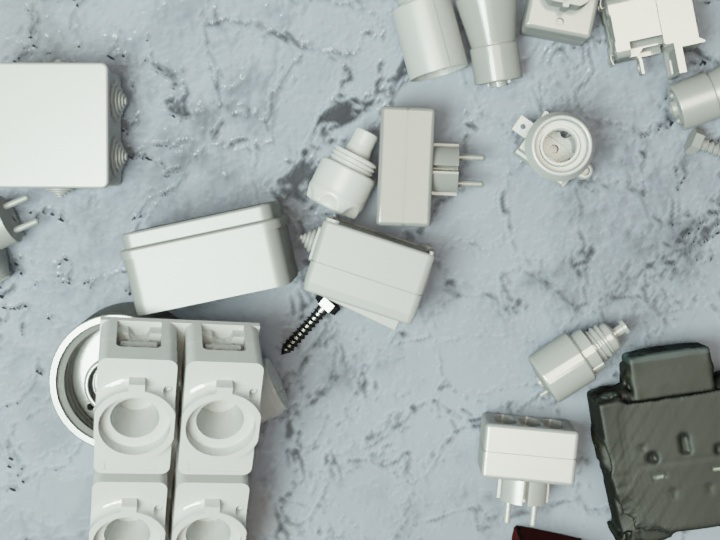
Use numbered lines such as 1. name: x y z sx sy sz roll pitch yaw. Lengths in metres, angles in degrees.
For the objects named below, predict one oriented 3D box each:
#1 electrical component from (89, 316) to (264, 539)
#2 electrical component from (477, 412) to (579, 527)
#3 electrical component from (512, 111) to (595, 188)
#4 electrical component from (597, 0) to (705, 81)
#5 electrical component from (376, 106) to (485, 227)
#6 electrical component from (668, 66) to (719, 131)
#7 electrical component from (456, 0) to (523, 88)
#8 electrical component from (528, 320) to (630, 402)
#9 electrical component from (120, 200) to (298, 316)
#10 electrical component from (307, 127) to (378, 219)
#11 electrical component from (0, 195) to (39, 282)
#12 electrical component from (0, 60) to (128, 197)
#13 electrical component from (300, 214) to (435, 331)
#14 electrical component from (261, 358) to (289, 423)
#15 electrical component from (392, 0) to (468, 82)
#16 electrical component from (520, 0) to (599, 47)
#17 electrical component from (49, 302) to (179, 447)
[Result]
1. electrical component: -0.128 0.129 0.735 0.105 0.060 0.186 3 117 -12
2. electrical component: 0.119 0.147 0.778 0.066 0.047 0.076 5 93 2
3. electrical component: 0.139 -0.086 0.762 0.066 0.055 0.048 35 94 0
4. electrical component: 0.204 -0.174 0.762 0.064 0.042 0.081 -11 91 5
5. electrical component: 0.052 -0.072 0.771 0.076 0.047 0.083 3 93 2
6. electrical component: 0.253 -0.125 0.763 0.065 0.044 0.044 -19 92 8
7. electrical component: 0.095 -0.163 0.768 0.044 0.044 0.065 -9 97 3
8. electrical component: 0.159 0.062 0.776 0.078 0.040 0.040 -34 91 4
9. electrical component: -0.106 -0.010 0.766 0.113 0.078 0.057 -12 95 3
10. electrical component: -0.008 -0.071 0.775 0.043 0.043 0.062 26 93 1
11. electrical component: -0.275 -0.030 0.789 0.079 0.044 0.077 -23 91 3
12. electrical component: -0.220 -0.103 0.780 0.100 0.048 0.099 1 93 3
13. electrical component: 0.000 0.000 0.769 0.096 0.061 0.061 18 96 2
14. electrical component: -0.085 0.093 0.786 0.055 0.045 0.045 -24 92 3
15. electrical component: 0.046 -0.179 0.767 0.043 0.043 0.081 -15 92 3
16. electrical component: 0.144 -0.197 0.746 0.047 0.076 0.065 11 93 2
17. electrical component: -0.172 0.079 0.781 0.108 0.060 0.108 0 93 3
